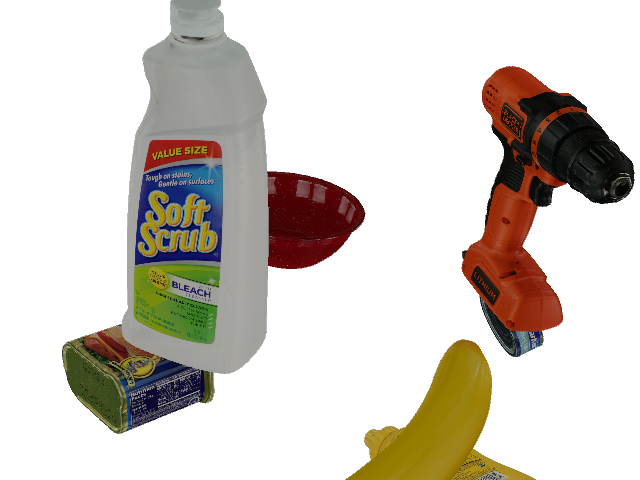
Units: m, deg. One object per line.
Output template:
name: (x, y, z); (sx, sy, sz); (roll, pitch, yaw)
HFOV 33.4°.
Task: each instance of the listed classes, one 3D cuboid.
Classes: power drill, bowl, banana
power drill: (0.173, -0.024, 0.842); (0.057, 0.188, 0.184); (-3, 32, -17)
bowl: (-0.037, -0.016, 1.115); (0.162, 0.055, 0.162); (7, 27, -4)
banana: (0.047, 0.113, 0.584); (0.070, 0.037, 0.197); (18, 40, 40)

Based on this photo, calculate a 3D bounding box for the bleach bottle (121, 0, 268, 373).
bleach bottle: (-0.083, -0.035, 0.681); (0.103, 0.251, 0.068); (17, 37, 20)

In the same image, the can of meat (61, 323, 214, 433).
can of meat: (-0.150, 0.106, 0.867); (0.083, 0.057, 0.102); (-18, 30, -36)

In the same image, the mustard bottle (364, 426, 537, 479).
mustard bottle: (0.109, 0.217, 0.980); (0.096, 0.058, 0.192); (-16, 25, -36)

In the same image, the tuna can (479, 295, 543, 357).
tuna can: (0.214, 0.087, 1.201); (0.033, 0.086, 0.086); (-26, 3, -7)
